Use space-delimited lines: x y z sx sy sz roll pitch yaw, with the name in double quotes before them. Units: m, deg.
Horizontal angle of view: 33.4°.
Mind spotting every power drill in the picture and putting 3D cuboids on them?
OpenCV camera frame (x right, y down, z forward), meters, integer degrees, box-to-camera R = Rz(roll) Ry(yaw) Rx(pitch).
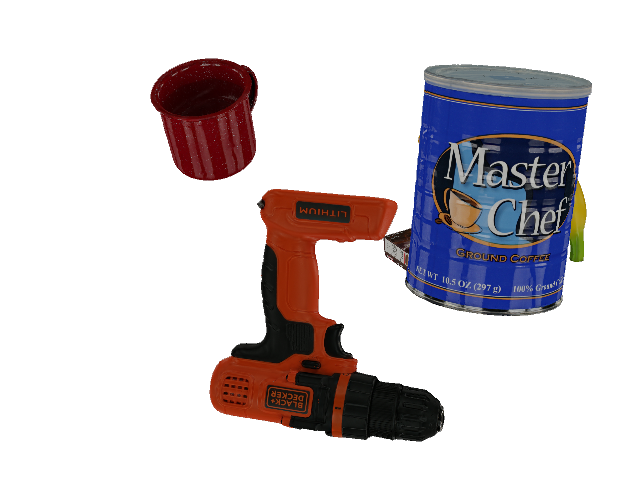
"power drill" 0.012 0.058 0.827 0.184 0.187 0.057 7 -1 9

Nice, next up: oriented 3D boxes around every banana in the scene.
"banana" 0.153 -0.062 0.878 0.037 0.070 0.198 5 29 -43

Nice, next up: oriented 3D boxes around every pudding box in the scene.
"pudding box" 0.165 0.010 1.604 0.113 0.039 0.090 -18 28 -23

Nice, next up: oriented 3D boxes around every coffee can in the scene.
"coffee can" 0.111 -0.035 0.676 0.103 0.140 0.103 4 15 -1

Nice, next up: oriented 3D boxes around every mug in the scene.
"mug" -0.099 -0.118 1.007 0.093 0.081 0.117 21 51 26
